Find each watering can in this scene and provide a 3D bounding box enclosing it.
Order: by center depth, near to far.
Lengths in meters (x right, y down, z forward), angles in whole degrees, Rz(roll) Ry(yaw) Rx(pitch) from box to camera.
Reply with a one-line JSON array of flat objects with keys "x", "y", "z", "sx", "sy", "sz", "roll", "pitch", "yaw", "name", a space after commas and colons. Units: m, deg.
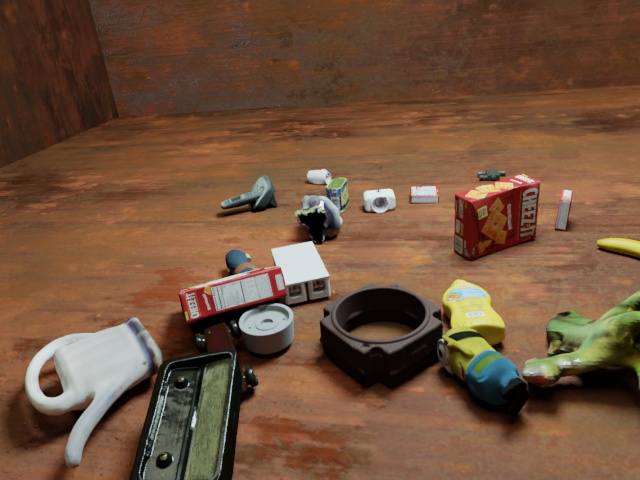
[{"x": -0.384, "y": 0.245, "z": 0.907, "sx": 0.226, "sy": 0.102, "sz": 0.351, "roll": -22, "pitch": 30, "yaw": -31, "name": "watering can"}]

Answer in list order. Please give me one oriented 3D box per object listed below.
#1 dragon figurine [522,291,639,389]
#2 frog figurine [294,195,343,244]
[{"x": 0.499, "y": 0.138, "z": 0.882, "sx": 0.415, "sy": 0.121, "sz": 0.242, "roll": -28, "pitch": 10, "yaw": -27, "name": "dragon figurine"}, {"x": 0.005, "y": -0.075, "z": 1.481, "sx": 0.137, "sy": 0.121, "sz": 0.162, "roll": 32, "pitch": 22, "yaw": 3, "name": "frog figurine"}]
